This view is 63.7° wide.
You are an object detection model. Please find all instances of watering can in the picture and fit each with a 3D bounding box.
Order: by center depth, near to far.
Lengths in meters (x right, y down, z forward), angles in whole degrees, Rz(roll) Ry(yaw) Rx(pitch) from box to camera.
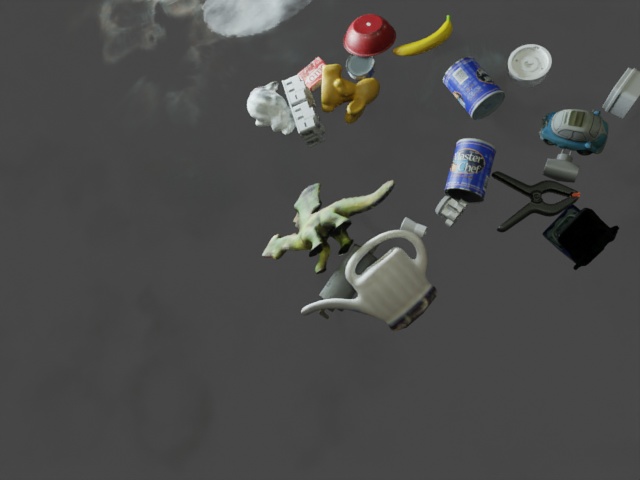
[{"bbox_3d":[0.142,0.133,1.281,0.348,0.103,0.225,-41,86,-3],"label":"watering can"}]

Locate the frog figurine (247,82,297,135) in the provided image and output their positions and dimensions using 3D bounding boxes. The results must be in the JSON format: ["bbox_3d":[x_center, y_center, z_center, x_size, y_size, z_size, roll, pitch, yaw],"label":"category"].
[{"bbox_3d":[-0.147,-0.381,1.555,0.135,0.123,0.161,-34,74,41],"label":"frog figurine"}]

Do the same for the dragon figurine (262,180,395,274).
[{"bbox_3d":[0.004,-0.070,1.398,0.408,0.120,0.247,-43,49,10],"label":"dragon figurine"}]
